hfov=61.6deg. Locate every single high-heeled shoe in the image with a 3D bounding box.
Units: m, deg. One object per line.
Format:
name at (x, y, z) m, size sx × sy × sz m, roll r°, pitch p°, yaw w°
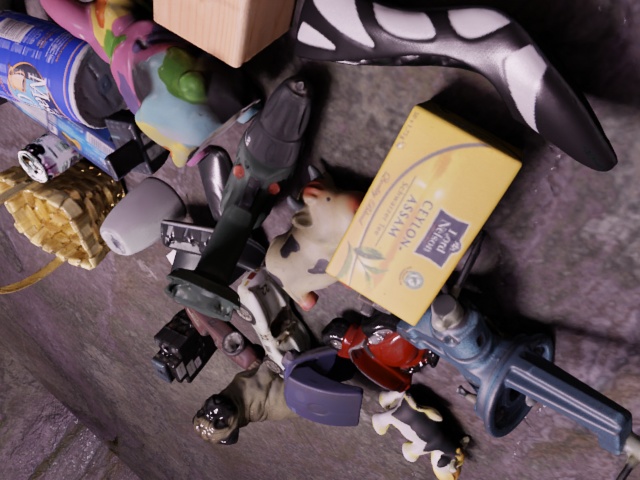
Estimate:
high-heeled shoe at (0.085, -0.115, 0.399) m, size 0.145 × 0.086 × 0.249 m, roll -41°, pitch 80°, yaw 33°

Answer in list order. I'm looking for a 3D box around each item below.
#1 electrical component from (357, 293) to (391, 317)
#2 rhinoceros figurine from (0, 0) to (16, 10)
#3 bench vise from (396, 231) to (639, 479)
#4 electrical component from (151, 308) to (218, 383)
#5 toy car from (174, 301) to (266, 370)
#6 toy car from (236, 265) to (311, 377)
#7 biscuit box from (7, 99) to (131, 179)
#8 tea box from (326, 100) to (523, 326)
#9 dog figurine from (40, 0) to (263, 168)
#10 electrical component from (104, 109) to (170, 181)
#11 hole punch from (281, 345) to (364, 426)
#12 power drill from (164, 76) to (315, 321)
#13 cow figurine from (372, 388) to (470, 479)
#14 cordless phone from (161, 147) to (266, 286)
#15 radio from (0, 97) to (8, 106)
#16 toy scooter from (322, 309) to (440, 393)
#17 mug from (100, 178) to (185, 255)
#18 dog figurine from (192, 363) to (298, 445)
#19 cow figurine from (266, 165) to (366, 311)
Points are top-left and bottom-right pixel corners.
electrical component at (0.076, 0.033, 0.576) m, size 0.045 × 0.102 × 0.078 m, roll 25°, pitch 167°, yaw 21°
rhinoceros figurine at (-0.408, -0.279, 0.644) m, size 0.190 × 0.112 × 0.073 m, roll -38°, pitch 78°, yaw 39°
bench vise at (0.200, 0.132, 0.532) m, size 0.241 × 0.129 × 0.223 m, roll 28°, pitch 153°, yaw 43°
electrical component at (-0.239, 0.187, 0.959) m, size 0.058 × 0.134 × 0.114 m, roll 20°, pitch 137°, yaw 23°
toy car at (-0.169, 0.138, 0.868) m, size 0.202 × 0.053 × 0.089 m, roll 35°, pitch 173°, yaw 28°
toy car at (-0.065, 0.126, 0.799) m, size 0.056 × 0.073 × 0.201 m, roll 6°, pitch 133°, yaw 36°
biscuit box at (-0.324, -0.167, 0.720) m, size 0.203 × 0.063 × 0.059 m, roll 35°, pitch 142°, yaw 4°
tea box at (0.088, -0.023, 0.469) m, size 0.098 × 0.068 × 0.169 m, roll 30°, pitch 115°, yaw 9°
dog figurine at (-0.165, -0.178, 0.511) m, size 0.219 × 0.108 × 0.191 m, roll 46°, pitch 180°, yaw -9°
electrical component at (-0.217, -0.115, 0.639) m, size 0.048 × 0.119 × 0.074 m, roll 15°, pitch 140°, yaw 28°
hole punch at (0.005, 0.218, 0.782) m, size 0.116 × 0.092 × 0.142 m, roll -9°, pitch 141°, yaw -8°
power drill at (-0.081, -0.031, 0.544) m, size 0.086 × 0.207 × 0.232 m, roll 20°, pitch 156°, yaw -11°
cow figurine at (0.164, 0.283, 0.785) m, size 0.167 × 0.068 × 0.098 m, roll 43°, pitch 137°, yaw -7°
cordless phone at (-0.159, -0.037, 0.722) m, size 0.147 × 0.089 × 0.184 m, roll 10°, pitch 124°, yaw 33°
radio at (-0.516, -0.297, 0.738) m, size 0.131 × 0.073 × 0.229 m, roll 31°, pitch 141°, yaw 11°
toy scooter at (0.091, 0.141, 0.687) m, size 0.135 × 0.075 × 0.184 m, roll 44°, pitch 146°, yaw -7°
mug at (-0.270, -0.031, 0.780) m, size 0.110 × 0.107 × 0.080 m, roll 10°, pitch 133°, yaw 30°
dog figurine at (-0.095, 0.281, 0.891) m, size 0.172 × 0.190 × 0.121 m, roll 29°, pitch 142°, yaw 10°
cow figurine at (-0.001, -0.002, 0.612) m, size 0.127 × 0.085 × 0.195 m, roll 39°, pitch 144°, yaw -11°
